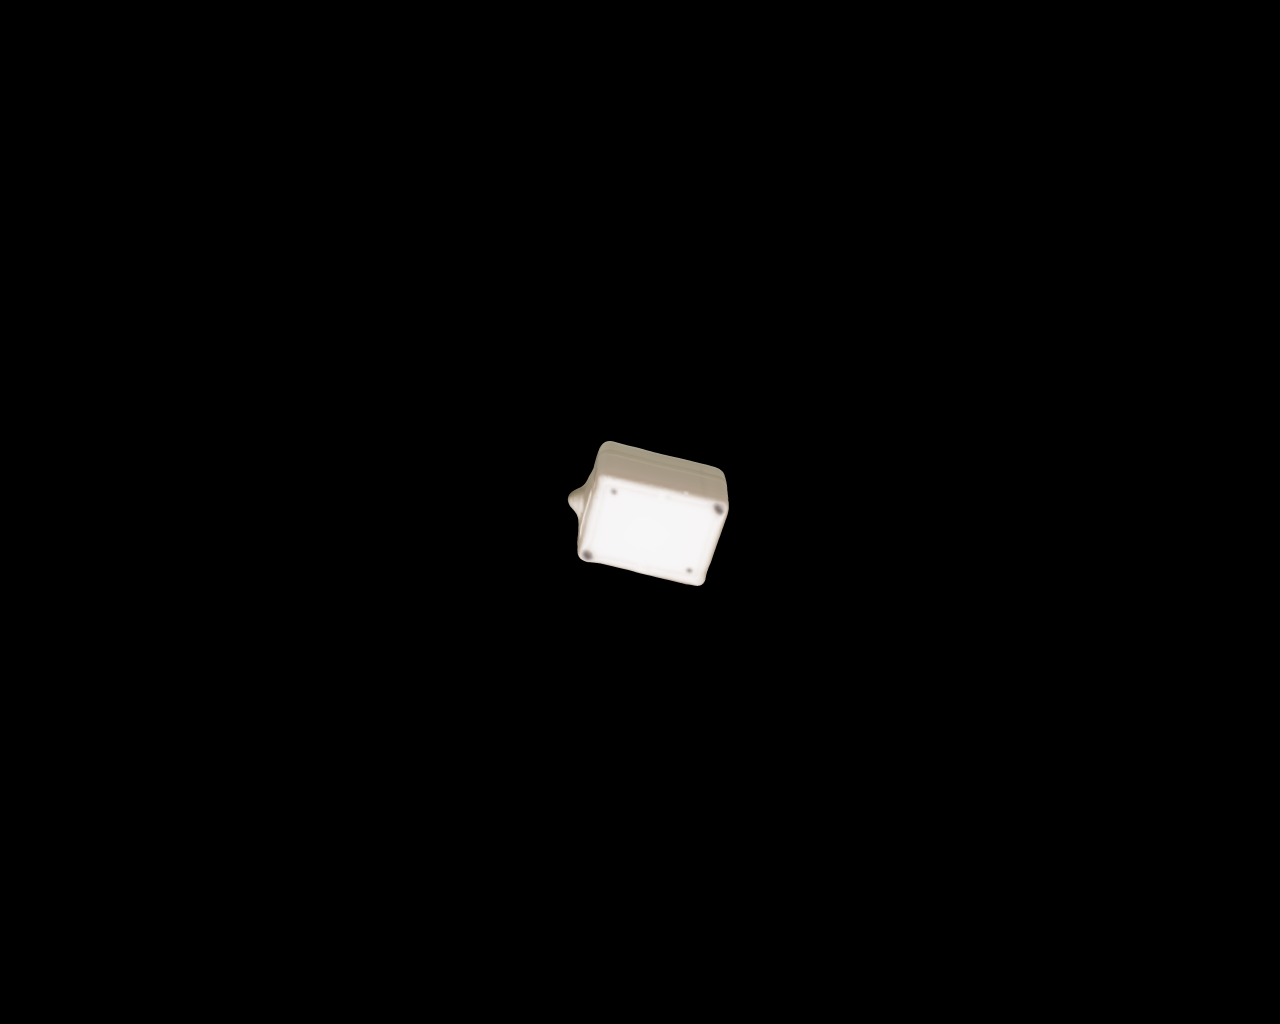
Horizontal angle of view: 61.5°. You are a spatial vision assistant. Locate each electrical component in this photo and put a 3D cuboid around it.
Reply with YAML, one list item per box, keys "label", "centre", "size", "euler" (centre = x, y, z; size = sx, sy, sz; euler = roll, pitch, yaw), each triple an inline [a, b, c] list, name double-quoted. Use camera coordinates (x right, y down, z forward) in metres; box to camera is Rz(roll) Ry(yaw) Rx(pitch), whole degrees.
- label: "electrical component"
  centre: [0.001, -0.003, 0.650]
  size: [0.096, 0.061, 0.061]
  euler: [14, 26, -7]
